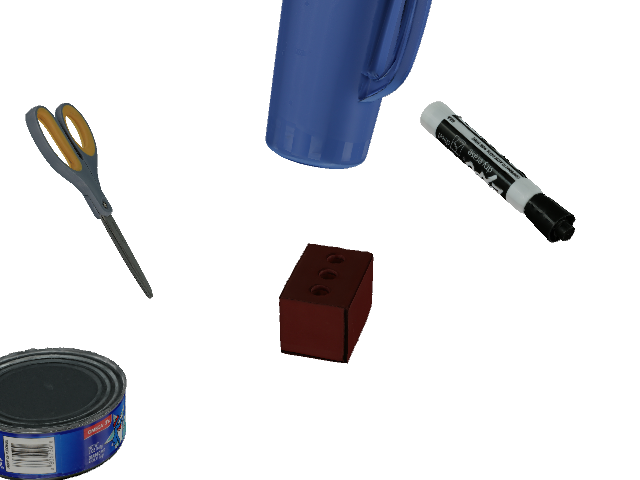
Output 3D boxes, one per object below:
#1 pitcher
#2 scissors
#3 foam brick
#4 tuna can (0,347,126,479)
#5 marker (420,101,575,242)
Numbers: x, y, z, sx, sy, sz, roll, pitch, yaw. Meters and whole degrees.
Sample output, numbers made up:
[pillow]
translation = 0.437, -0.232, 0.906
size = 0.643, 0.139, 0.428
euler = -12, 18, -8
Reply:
[pitcher]
translation = 0.023, -0.197, 1.070
size = 0.145, 0.243, 0.149
euler = 11, 19, -1
[scissors]
translation = -0.204, -0.047, 0.994
size = 0.016, 0.201, 0.096
euler = -24, 27, 19
[foam brick]
translation = 0.005, 0.045, 0.790
size = 0.053, 0.051, 0.078
euler = 8, 33, 13
[tuna can]
translation = -0.147, 0.092, 0.571
size = 0.086, 0.034, 0.086
euler = 2, 22, -1
[marker]
translation = 0.100, -0.039, 0.604
size = 0.020, 0.020, 0.121
euler = 0, 37, -43
